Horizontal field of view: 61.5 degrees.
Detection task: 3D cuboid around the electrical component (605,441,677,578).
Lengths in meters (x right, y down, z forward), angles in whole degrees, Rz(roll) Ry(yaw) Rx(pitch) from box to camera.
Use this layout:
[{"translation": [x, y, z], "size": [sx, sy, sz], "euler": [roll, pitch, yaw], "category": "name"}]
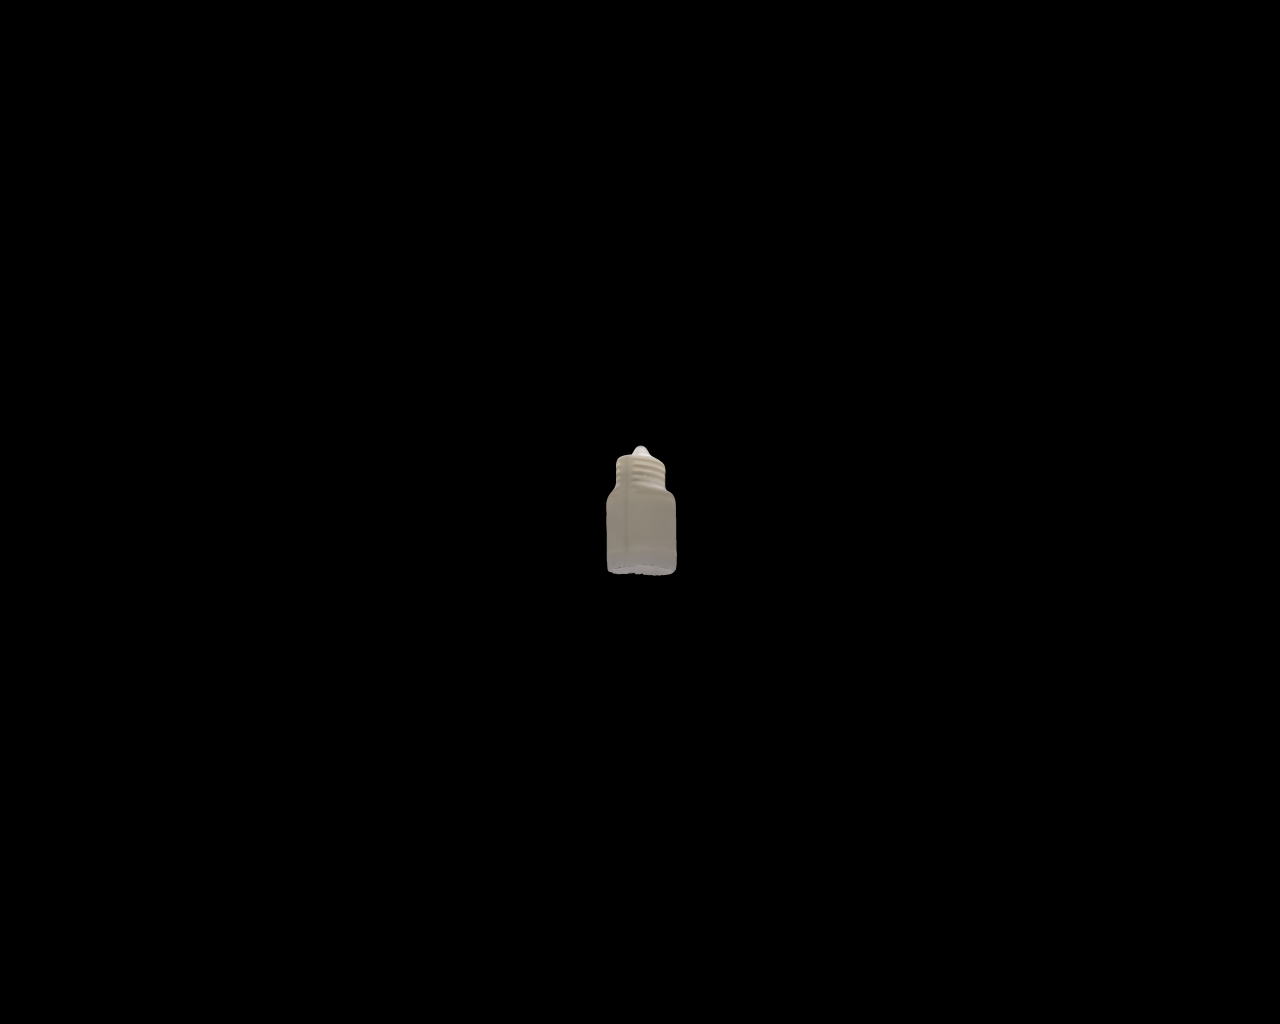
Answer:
[{"translation": [0.001, -0.003, 0.650], "size": [0.043, 0.081, 0.043], "euler": [0, -10, 0], "category": "electrical component"}]
